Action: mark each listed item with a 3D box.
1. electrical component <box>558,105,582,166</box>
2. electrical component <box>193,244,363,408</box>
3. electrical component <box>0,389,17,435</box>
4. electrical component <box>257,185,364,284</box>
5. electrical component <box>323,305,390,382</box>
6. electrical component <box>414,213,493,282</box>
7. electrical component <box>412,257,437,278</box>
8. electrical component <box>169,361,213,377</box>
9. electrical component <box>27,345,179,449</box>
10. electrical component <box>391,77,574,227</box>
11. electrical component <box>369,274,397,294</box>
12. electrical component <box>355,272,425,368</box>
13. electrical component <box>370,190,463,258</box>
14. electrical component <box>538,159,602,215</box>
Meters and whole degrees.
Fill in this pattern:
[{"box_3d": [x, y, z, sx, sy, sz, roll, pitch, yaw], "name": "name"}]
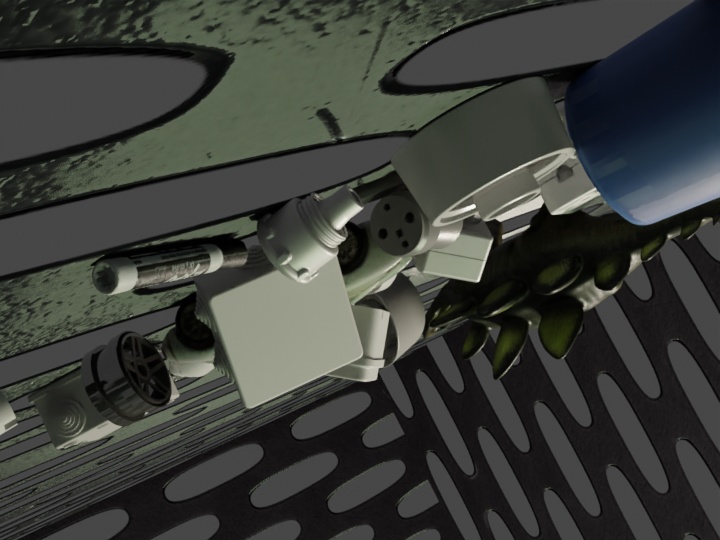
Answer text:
[{"box_3d": [0.168, -0.093, 0.773, 0.048, 0.062, 0.048, -28, 166, -8], "name": "electrical component"}, {"box_3d": [-0.055, 0.029, 0.712, 0.100, 0.099, 0.048, -24, -151, -16], "name": "electrical component"}, {"box_3d": [-0.255, 0.099, 0.707, 0.046, 0.040, 0.040, -30, 175, -28], "name": "electrical component"}, {"box_3d": [-0.027, -0.026, 0.639, 0.062, 0.048, 0.048, -37, 170, 15], "name": "electrical component"}, {"box_3d": [-0.037, 0.053, 0.867, 0.113, 0.057, 0.078, 9, 177, 8], "name": "electrical component"}, {"box_3d": [0.072, -0.041, 0.806, 0.047, 0.076, 0.065, 10, -155, -12], "name": "electrical component"}, {"box_3d": [0.085, -0.023, 1.054, 0.078, 0.040, 0.040, -33, 171, 33], "name": "electrical component"}, {"box_3d": [-0.140, 0.070, 0.902, 0.040, 0.040, 0.078, -21, 170, -39], "name": "electrical component"}, {"box_3d": [-0.202, 0.102, 0.865, 0.100, 0.048, 0.100, -28, 173, 7], "name": "electrical component"}, {"box_3d": [0.081, -0.066, 0.669, 0.108, 0.060, 0.108, -27, 172, -4], "name": "electrical component"}, {"box_3d": [0.000, 0.000, 0.896, 0.045, 0.045, 0.055, -32, 171, 35], "name": "electrical component"}, {"box_3d": [0.013, 0.045, 1.054, 0.099, 0.099, 0.064, -34, 176, 42], "name": "electrical component"}, {"box_3d": [0.038, -0.033, 0.731, 0.045, 0.045, 0.055, -32, 170, 32], "name": "electrical component"}, {"box_3d": [0.172, -0.083, 0.873, 0.054, 0.059, 0.095, -30, 172, 22], "name": "electrical component"}]
